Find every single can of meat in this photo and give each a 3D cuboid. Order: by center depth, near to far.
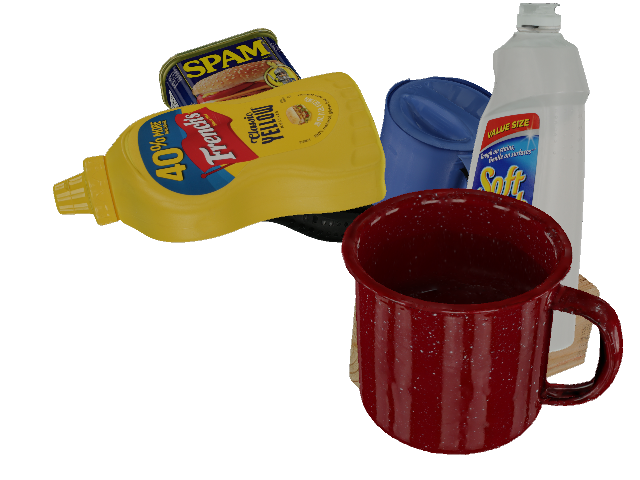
[{"bbox_3d":[-0.062,-0.109,0.829,0.102,0.084,0.057,-21,-37,-16],"label":"can of meat"}]

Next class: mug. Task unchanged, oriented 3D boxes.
[{"bbox_3d":[0.067,0.037,0.449,0.117,0.081,0.093,10,34,20],"label":"mug"}]

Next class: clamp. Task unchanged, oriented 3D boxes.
[{"bbox_3d":[-0.035,-0.034,1.027,0.210,0.036,0.164,18,25,-2],"label":"clamp"}]

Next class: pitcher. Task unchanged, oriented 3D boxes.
[{"bbox_3d":[0.120,-0.046,1.186,0.145,0.243,0.149,23,44,13],"label":"pitcher"}]

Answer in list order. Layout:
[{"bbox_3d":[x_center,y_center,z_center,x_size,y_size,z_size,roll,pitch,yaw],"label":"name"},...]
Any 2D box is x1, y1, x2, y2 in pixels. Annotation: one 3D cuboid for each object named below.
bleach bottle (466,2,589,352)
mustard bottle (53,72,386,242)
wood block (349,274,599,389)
[{"bbox_3d":[0.148,-0.048,0.791,0.067,0.251,0.103,-8,16,-34],"label":"bleach bottle"},{"bbox_3d":[-0.063,-0.045,0.640,0.191,0.096,0.058,-13,-41,-7],"label":"mustard bottle"},{"bbox_3d":[0.138,0.084,0.964,0.205,0.090,0.091,-15,37,-26],"label":"wood block"}]
